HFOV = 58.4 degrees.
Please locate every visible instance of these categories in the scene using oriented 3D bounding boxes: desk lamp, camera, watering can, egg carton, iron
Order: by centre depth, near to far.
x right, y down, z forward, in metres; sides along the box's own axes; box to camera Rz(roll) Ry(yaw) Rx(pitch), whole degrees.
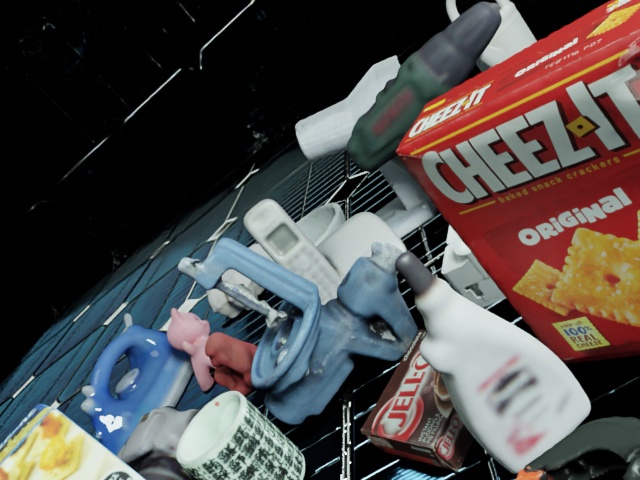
[{"bbox_3d":[-0.187,0.268,0.640,0.143,0.101,0.137,-34,19,23],"label":"camera"},{"bbox_3d":[0.081,-0.116,0.800,0.203,0.214,0.118,-36,18,18],"label":"desk lamp"},{"bbox_3d":[-0.307,0.233,0.914,0.118,0.142,0.258,-34,19,24],"label":"iron"},{"bbox_3d":[0.284,-0.346,0.950,0.100,0.194,0.173,-33,20,26],"label":"watering can"},{"bbox_3d":[-0.142,0.074,1.064,0.107,0.069,0.150,-29,22,36],"label":"egg carton"}]

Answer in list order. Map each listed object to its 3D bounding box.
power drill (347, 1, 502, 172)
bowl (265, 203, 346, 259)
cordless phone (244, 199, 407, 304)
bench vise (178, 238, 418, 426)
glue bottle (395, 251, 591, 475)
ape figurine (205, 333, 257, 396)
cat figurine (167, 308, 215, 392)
[{"bbox_3d":[0.156,-0.127,0.674,0.229,0.209,0.075,-32,20,28],"label":"power drill"},{"bbox_3d":[-0.012,0.023,0.899,0.167,0.075,0.167,-37,18,15],"label":"bowl"},{"bbox_3d":[0.007,0.003,0.721,0.147,0.185,0.094,-43,18,-4],"label":"cordless phone"},{"bbox_3d":[-0.022,0.058,0.589,0.207,0.220,0.121,-45,18,-11],"label":"bench vise"},{"bbox_3d":[0.101,0.072,0.370,0.078,0.173,0.037,-43,18,-4],"label":"glue bottle"},{"bbox_3d":[-0.117,0.161,0.762,0.076,0.092,0.077,-50,19,-23],"label":"ape figurine"},{"bbox_3d":[-0.199,0.160,0.897,0.067,0.118,0.127,-43,17,-3],"label":"cat figurine"}]
